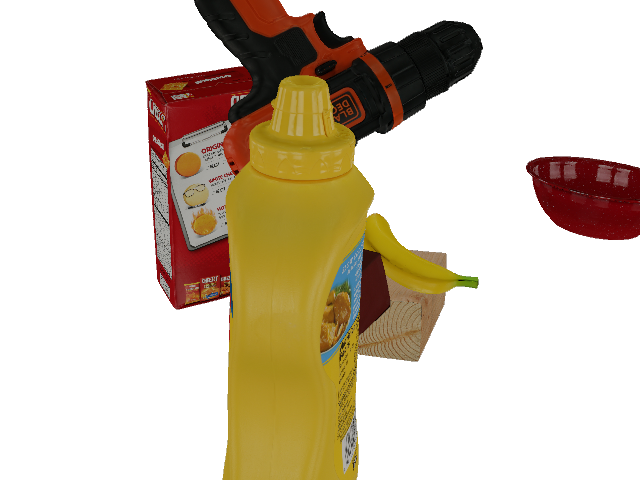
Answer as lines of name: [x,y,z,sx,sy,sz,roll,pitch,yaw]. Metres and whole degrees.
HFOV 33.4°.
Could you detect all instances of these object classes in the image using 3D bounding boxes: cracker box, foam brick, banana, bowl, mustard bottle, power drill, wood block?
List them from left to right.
cracker box: [-0.076,-0.055,1.012,0.164,0.214,0.072,-13,33,-23]
mustard bottle: [-0.009,0.027,0.441,0.058,0.192,0.096,8,25,11]
power drill: [-0.008,-0.147,0.670,0.184,0.187,0.057,-30,6,-14]
foam brick: [0.008,0.037,0.851,0.078,0.051,0.052,14,38,34]
banana: [0.088,0.017,1.181,0.069,0.037,0.198,2,23,-34]
wood block: [0.122,0.090,1.556,0.091,0.090,0.205,6,21,15]
bowl: [0.291,-0.041,1.113,0.162,0.055,0.162,5,19,-2]
